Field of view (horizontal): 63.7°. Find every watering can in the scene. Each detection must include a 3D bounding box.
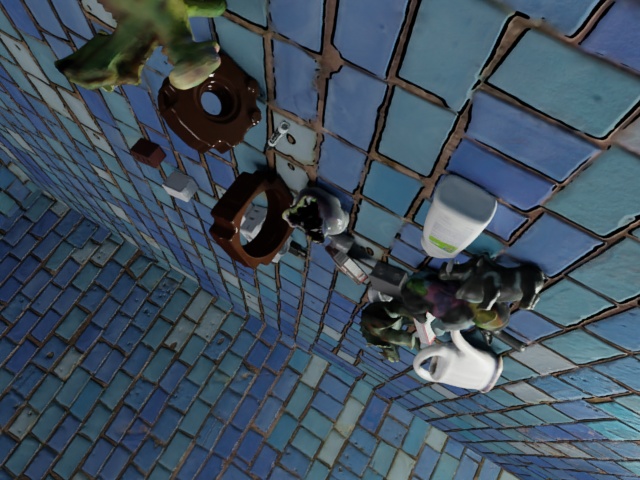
[{"bbox_3d":[0.382,0.319,1.376,0.224,0.106,0.340,13,145,-3],"label":"watering can"}]

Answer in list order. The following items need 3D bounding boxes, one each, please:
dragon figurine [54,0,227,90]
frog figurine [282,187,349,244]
[{"bbox_3d":[-0.298,-0.331,0.750,0.412,0.246,0.120,24,162,16],"label":"dragon figurine"},{"bbox_3d":[0.004,-0.059,1.170,0.138,0.122,0.160,14,-170,20],"label":"frog figurine"}]
